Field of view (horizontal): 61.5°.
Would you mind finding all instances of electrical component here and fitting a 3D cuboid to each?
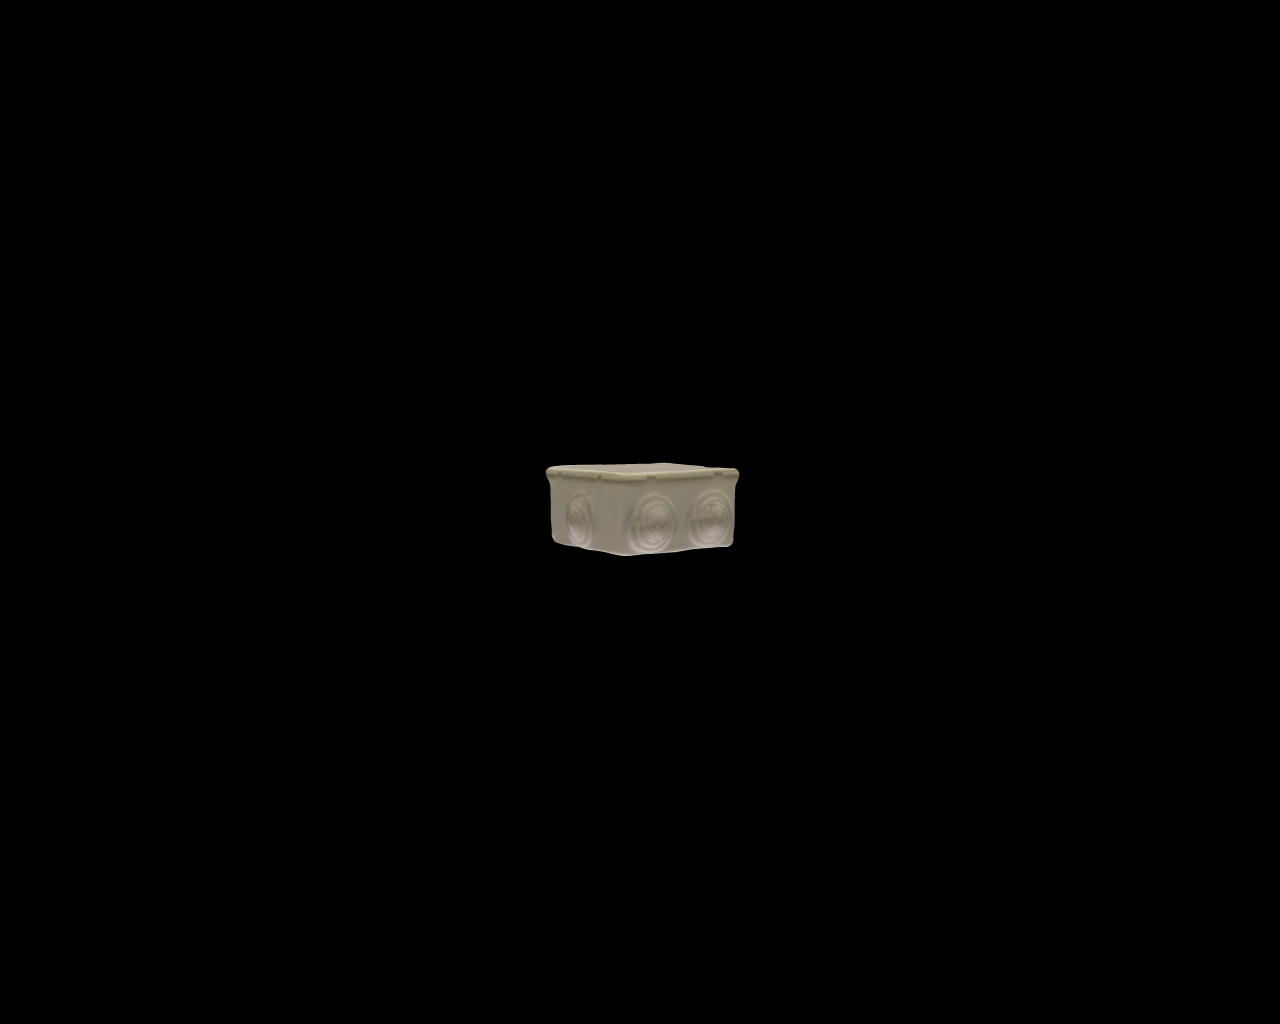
[{"bbox_3d":[0.001,-0.003,0.650,0.100,0.048,0.100,-4,7,-33],"label":"electrical component"}]
